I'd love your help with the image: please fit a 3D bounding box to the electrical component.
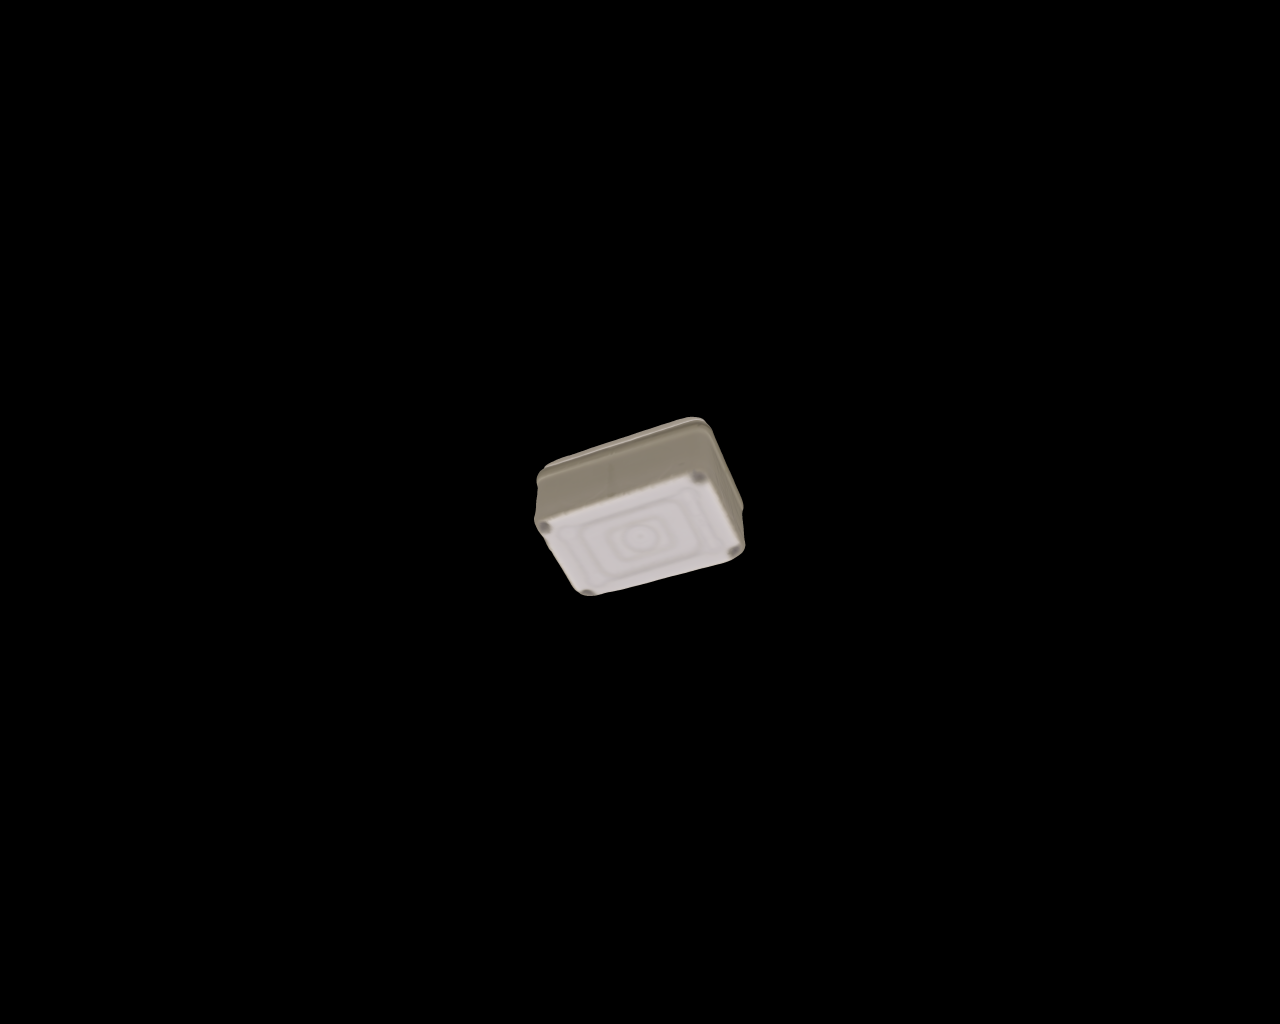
[{"bbox_3d":[0.001,-0.003,0.650,0.113,0.078,0.057,-17,39,14],"label":"electrical component"}]
